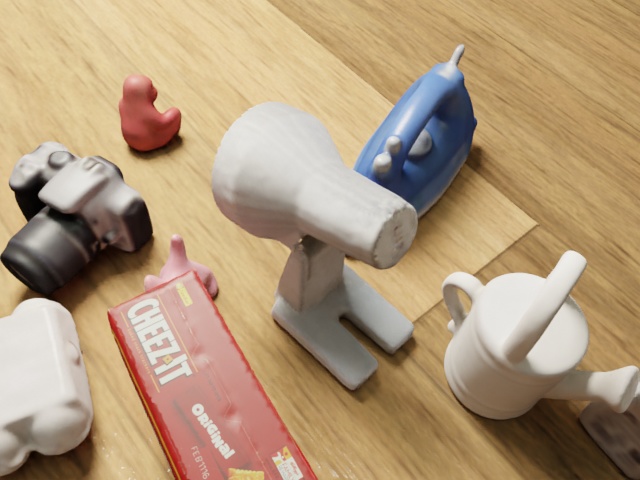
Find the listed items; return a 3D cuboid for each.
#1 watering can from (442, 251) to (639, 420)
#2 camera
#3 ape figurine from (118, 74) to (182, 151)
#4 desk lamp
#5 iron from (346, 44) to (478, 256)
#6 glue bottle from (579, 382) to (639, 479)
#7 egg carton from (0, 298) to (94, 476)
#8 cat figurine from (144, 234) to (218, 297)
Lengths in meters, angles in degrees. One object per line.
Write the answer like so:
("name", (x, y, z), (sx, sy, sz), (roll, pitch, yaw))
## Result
("watering can", (0.188, 0.082, 0.503), (0.172, 0.194, 0.101), (18, 56, 8))
("camera", (-0.270, -0.024, 0.591), (0.143, 0.101, 0.137), (27, 57, 13))
("ape figurine", (-0.213, -0.161, 0.695), (0.077, 0.092, 0.076), (31, 58, 15))
("desk lamp", (0.005, 0.002, 0.530), (0.202, 0.213, 0.118), (40, 61, 21))
("iron", (0.101, -0.108, 0.658), (0.118, 0.141, 0.259), (28, 58, 14))
("glue bottle", (0.288, 0.145, 0.482), (0.037, 0.173, 0.078), (-26, 61, -20))
("egg carton", (-0.263, 0.126, 0.507), (0.107, 0.069, 0.150), (-20, 59, -17))
("cat figurine", (-0.137, 0.056, 0.538), (0.067, 0.118, 0.127), (1, 55, -4))
